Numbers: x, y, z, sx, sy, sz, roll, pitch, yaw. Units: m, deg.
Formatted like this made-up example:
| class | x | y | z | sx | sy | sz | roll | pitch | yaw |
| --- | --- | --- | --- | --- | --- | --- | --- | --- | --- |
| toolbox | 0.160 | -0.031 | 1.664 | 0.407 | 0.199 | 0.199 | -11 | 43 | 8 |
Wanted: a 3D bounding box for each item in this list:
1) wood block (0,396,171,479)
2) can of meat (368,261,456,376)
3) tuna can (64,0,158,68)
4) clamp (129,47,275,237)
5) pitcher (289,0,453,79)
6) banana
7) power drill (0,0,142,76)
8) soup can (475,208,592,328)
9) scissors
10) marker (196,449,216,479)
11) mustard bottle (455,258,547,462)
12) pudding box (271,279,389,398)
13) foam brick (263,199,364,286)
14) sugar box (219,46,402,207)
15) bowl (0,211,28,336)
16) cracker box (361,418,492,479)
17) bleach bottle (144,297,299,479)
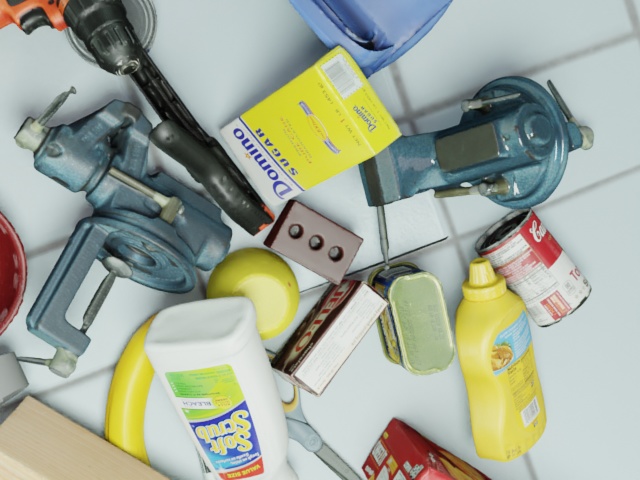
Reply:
| class | x | y | z | sx | sy | sz | roll | pitch | yaw |
| --- | --- | --- | --- | --- | --- | --- | --- | --- | --- |
| wood block | -0.211 | 0.245 | 0.967 | 0.206 | 0.090 | 0.090 | 31 | 113 | -1 |
| can of meat | 0.088 | 0.075 | 1.024 | 0.057 | 0.084 | 0.102 | -14 | 95 | -7 |
| tuna can | -0.194 | -0.202 | 0.994 | 0.086 | 0.034 | 0.086 | 0 | 94 | -8 |
| clamp | -0.104 | -0.071 | 0.958 | 0.036 | 0.164 | 0.210 | -35 | 123 | 6 |
| pitcher | 0.004 | -0.266 | 0.965 | 0.145 | 0.149 | 0.243 | -44 | 95 | -3 |
| banana | -0.173 | 0.169 | 1.021 | 0.069 | 0.037 | 0.198 | -6 | 98 | -32 |
| power drill | -0.261 | -0.178 | 0.917 | 0.187 | 0.057 | 0.184 | -31 | 68 | -2 |
| soup can | 0.209 | 0.027 | 1.045 | 0.068 | 0.068 | 0.102 | -40 | 98 | -4 |
| scissors | -0.029 | 0.202 | 1.049 | 0.096 | 0.016 | 0.202 | -30 | 96 | -7 |
| marker | -0.110 | 0.206 | 1.038 | 0.020 | 0.020 | 0.121 | -15 | 95 | -7 |
| mustard bottle | 0.169 | 0.108 | 1.018 | 0.096 | 0.058 | 0.191 | -32 | 116 | -45 |
| pudding box | 0.007 | 0.089 | 1.004 | 0.039 | 0.090 | 0.113 | 38 | 80 | -11 |
| foam brick | -0.007 | 0.001 | 1.023 | 0.078 | 0.051 | 0.053 | 29 | 89 | -8 |
| sugar box | -0.014 | -0.096 | 0.956 | 0.048 | 0.177 | 0.093 | -39 | 98 | -37 |
| bowl | -0.349 | 0.027 | 0.973 | 0.162 | 0.055 | 0.162 | -1 | 95 | -12 |
| cracker box | 0.155 | 0.264 | 1.005 | 0.213 | 0.164 | 0.072 | 31 | 91 | -8 |
| bleach bottle | -0.070 | 0.168 | 0.978 | 0.103 | 0.068 | 0.251 | -8 | 125 | 19 |
